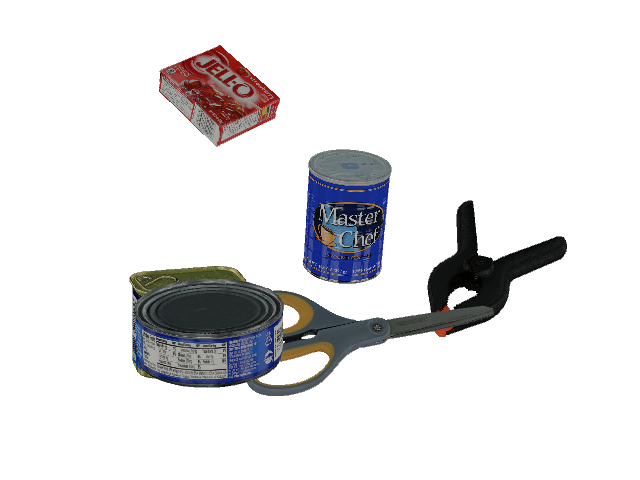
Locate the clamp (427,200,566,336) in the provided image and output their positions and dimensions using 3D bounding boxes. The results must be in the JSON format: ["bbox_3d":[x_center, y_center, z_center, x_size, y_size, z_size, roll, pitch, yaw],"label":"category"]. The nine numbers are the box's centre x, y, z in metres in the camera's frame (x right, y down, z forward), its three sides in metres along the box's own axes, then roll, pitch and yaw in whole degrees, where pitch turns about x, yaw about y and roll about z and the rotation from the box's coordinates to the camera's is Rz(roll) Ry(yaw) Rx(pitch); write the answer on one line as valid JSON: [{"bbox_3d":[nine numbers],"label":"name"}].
[{"bbox_3d":[0.153,0.025,1.070,0.120,0.039,0.171,28,52,34],"label":"clamp"}]

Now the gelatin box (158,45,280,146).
[{"bbox_3d":[-0.094,-0.135,0.983,0.073,0.089,0.030,-30,-27,-34],"label":"gelatin box"}]

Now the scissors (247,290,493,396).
[{"bbox_3d":[0.026,0.058,0.817,0.201,0.096,0.016,-22,-32,-23],"label":"scissors"}]

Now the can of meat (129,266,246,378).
[{"bbox_3d":[-0.121,0.074,0.968,0.102,0.084,0.057,-4,19,-22],"label":"can of meat"}]

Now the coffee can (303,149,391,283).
[{"bbox_3d":[0.032,-0.031,1.342,0.103,0.140,0.103,3,26,-2],"label":"coffee can"}]

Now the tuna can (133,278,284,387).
[{"bbox_3d":[-0.064,0.052,0.615,0.086,0.034,0.086,1,18,0],"label":"tuna can"}]
